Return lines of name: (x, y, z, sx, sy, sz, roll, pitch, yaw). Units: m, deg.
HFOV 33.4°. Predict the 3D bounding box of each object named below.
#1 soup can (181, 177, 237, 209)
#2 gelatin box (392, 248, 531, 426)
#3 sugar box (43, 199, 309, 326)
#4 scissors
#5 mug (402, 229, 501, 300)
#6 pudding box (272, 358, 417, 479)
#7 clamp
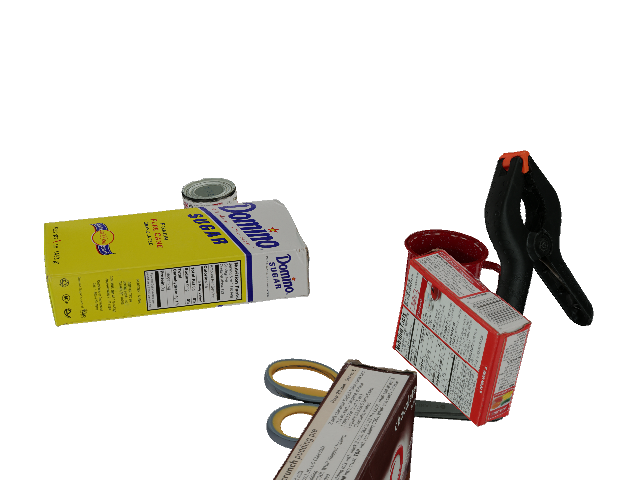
soup can: (-0.133, -0.018, 1.310, 0.068, 0.102, 0.068, -3, 26, 1)
gelatin box: (0.086, 0.059, 0.663, 0.030, 0.073, 0.089, -15, 39, -30)
sugar box: (-0.103, 0.012, 0.753, 0.176, 0.048, 0.093, -9, 27, -12)
scissors: (0.043, 0.149, 0.882, 0.202, 0.016, 0.096, 16, 46, 11)
mug: (0.148, 0.045, 1.193, 0.117, 0.081, 0.093, 7, 25, 4)
pudding box: (0.009, 0.119, 0.463, 0.039, 0.090, 0.113, 10, 29, 15)
clamp: (0.172, 0.013, 0.908, 0.120, 0.171, 0.039, -26, 10, -40)
